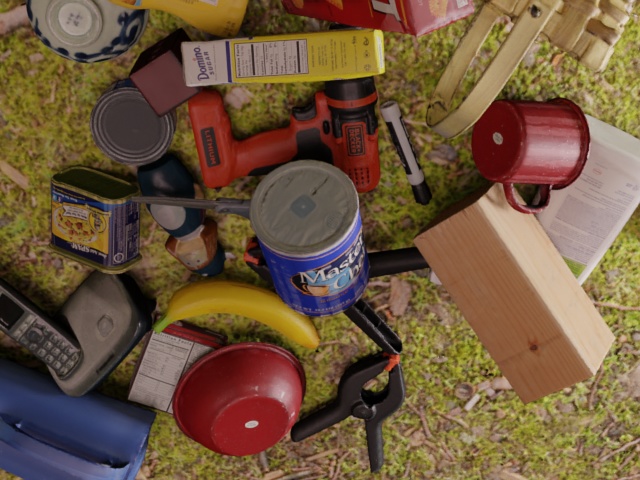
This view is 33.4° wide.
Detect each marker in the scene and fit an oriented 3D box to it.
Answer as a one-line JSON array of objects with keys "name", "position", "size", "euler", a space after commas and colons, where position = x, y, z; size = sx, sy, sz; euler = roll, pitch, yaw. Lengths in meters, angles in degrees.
[{"name": "marker", "position": [0.091, -0.088, 1.112], "size": [0.020, 0.020, 0.121], "euler": [-18, 116, 11]}]

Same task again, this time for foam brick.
[{"name": "foam brick", "position": [-0.146, -0.165, 1.046], "size": [0.053, 0.078, 0.051], "euler": [-30, 113, 14]}]

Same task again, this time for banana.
[{"name": "banana", "position": [-0.084, 0.078, 1.182], "size": [0.197, 0.037, 0.070], "euler": [9, 120, -21]}]

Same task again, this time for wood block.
[{"name": "wood block", "position": [0.198, 0.050, 1.089], "size": [0.091, 0.090, 0.206], "euler": [-31, 94, 36]}]

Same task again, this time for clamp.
[{"name": "clamp", "position": [0.023, 0.035, 1.158], "size": [0.210, 0.036, 0.165], "euler": [23, 131, -4]}, {"name": "clamp", "position": [0.039, 0.195, 1.256], "size": [0.120, 0.039, 0.172], "euler": [13, 115, -11]}]

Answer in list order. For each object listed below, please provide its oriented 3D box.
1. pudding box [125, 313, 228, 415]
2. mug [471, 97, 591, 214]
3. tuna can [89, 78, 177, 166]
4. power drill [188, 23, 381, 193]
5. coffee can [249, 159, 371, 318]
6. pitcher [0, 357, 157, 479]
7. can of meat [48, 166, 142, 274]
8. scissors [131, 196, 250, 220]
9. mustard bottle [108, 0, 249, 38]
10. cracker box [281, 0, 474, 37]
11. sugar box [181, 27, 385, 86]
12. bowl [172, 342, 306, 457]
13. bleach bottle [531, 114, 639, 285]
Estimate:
[{"name": "pudding box", "position": [-0.167, 0.148, 1.237], "size": [0.090, 0.039, 0.114], "euler": [20, 115, -9]}, {"name": "mug", "position": [0.203, -0.084, 1.048], "size": [0.081, 0.093, 0.117], "euler": [0, 93, -30]}, {"name": "tuna can", "position": [-0.190, -0.122, 1.095], "size": [0.086, 0.033, 0.086], "euler": [1, 118, 1]}, {"name": "power drill", "position": [-0.034, -0.126, 1.074], "size": [0.187, 0.057, 0.184], "euler": [-5, 118, 5]}, {"name": "coffee can", "position": [-0.007, 0.001, 1.046], "size": [0.103, 0.103, 0.140], "euler": [-6, 151, 5]}, {"name": "pitcher", "position": [-0.318, 0.215, 1.214], "size": [0.242, 0.145, 0.149], "euler": [23, 135, -4]}, {"name": "can of meat", "position": [-0.236, -0.023, 1.122], "size": [0.102, 0.057, 0.084], "euler": [19, 119, 25]}, {"name": "scissors", "position": [-0.091, -0.029, 1.112], "size": [0.201, 0.016, 0.096], "euler": [-1, 160, -5]}, {"name": "mustard bottle", "position": [-0.155, -0.256, 0.972], "size": [0.191, 0.058, 0.096], "euler": [15, 118, -10]}, {"name": "cracker box", "position": [0.025, -0.269, 0.910], "size": [0.072, 0.214, 0.164], "euler": [-29, 119, -22]}, {"name": "sugar box", "position": [-0.031, -0.166, 0.978], "size": [0.176, 0.093, 0.048], "euler": [-5, 98, 8]}, {"name": "bowl", "position": [-0.086, 0.196, 1.223], "size": [0.162, 0.055, 0.162], "euler": [-10, 125, -14]}, {"name": "bleach bottle", "position": [0.251, -0.004, 1.130], "size": [0.102, 0.068, 0.251], "euler": [25, 119, -5]}]
